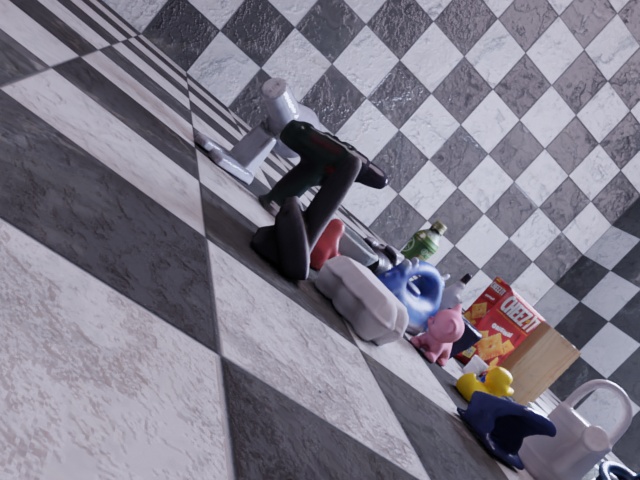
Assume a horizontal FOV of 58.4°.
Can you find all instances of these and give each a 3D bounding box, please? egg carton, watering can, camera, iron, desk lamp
[{"bbox_3d":[0.064,0.089,0.856,0.150,0.069,0.108,46,8,32],"label":"egg carton"},{"bbox_3d":[0.414,0.310,0.910,0.101,0.194,0.173,41,7,-6],"label":"watering can"},{"bbox_3d":[0.131,0.046,1.346,0.142,0.100,0.137,46,8,29],"label":"camera"},{"bbox_3d":[0.176,0.093,1.143,0.118,0.141,0.259,46,8,33],"label":"iron"},{"bbox_3d":[-0.114,-0.225,1.200,0.117,0.213,0.204,45,8,28],"label":"desk lamp"}]

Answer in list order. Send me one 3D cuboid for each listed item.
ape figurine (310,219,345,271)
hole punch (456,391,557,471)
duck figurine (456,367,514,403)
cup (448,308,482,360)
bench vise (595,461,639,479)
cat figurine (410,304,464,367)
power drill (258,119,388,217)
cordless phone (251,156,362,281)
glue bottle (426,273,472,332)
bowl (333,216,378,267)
[{"bbox_3d":[0.009,0.004,0.983,0.077,0.092,0.076,44,7,14],"label":"ape figurine"},{"bbox_3d":[0.274,0.265,0.843,0.109,0.091,0.100,37,8,-34],"label":"hole punch"},{"bbox_3d":[0.305,0.264,1.033,0.105,0.086,0.077,39,7,-21],"label":"duck figurine"},{"bbox_3d":[0.279,0.205,1.215,0.091,0.095,0.118,44,7,15],"label":"cup"},{"bbox_3d":[0.466,0.352,0.831,0.121,0.219,0.208,44,7,18],"label":"bench vise"},{"bbox_3d":[0.237,0.174,1.083,0.067,0.117,0.128,46,8,29],"label":"cat figurine"},{"bbox_3d":[-0.009,-0.117,1.139,0.230,0.208,0.075,40,7,-13],"label":"power drill"},{"bbox_3d":[-0.003,-0.042,0.809,0.094,0.185,0.147,40,7,-13],"label":"cordless phone"},{"bbox_3d":[0.302,0.147,1.371,0.078,0.173,0.037,46,8,32],"label":"glue bottle"},{"bbox_3d":[0.034,0.008,1.160,0.167,0.074,0.167,41,7,-6],"label":"bowl"}]
